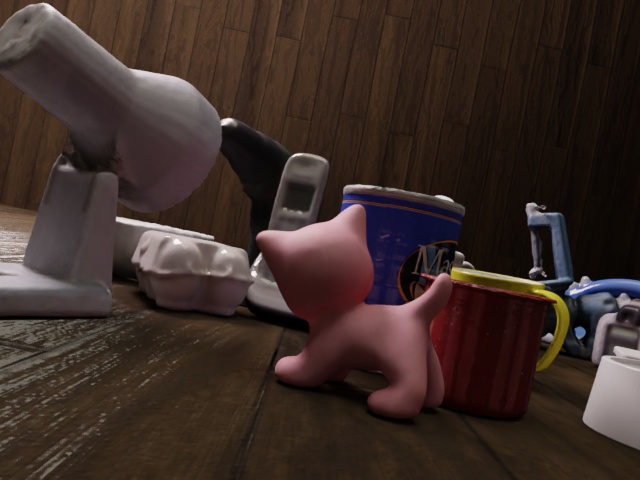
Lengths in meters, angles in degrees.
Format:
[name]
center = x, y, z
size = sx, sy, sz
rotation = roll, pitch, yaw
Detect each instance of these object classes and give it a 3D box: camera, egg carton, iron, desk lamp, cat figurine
[camera]
center = 0.454, 0.136, 0.738
size = 0.137, 0.101, 0.142
rotation = 12, -1, -24
[egg carton]
center = -0.138, 0.032, 0.601
size = 0.107, 0.069, 0.150
rotation = 12, -1, -28
[iron]
center = 0.491, 0.126, 0.956
size = 0.257, 0.141, 0.119
rotation = 11, -1, 34
[desk lamp]
center = -0.186, -0.053, 0.446
size = 0.117, 0.213, 0.204
rotation = 11, -1, 28
[cat figurine]
center = 0.020, 0.035, 0.358
size = 0.127, 0.118, 0.067
rotation = 11, -1, 25

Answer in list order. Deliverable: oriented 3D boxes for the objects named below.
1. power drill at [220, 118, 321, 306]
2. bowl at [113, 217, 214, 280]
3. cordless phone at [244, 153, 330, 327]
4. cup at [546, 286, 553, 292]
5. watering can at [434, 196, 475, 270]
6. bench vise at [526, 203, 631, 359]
[power drill]
center = -0.075, -0.024, 0.722
size = 0.075, 0.208, 0.230
rotation = 11, -1, 25
[bowl]
center = -0.227, 0.015, 0.748
size = 0.167, 0.075, 0.167
rotation = 11, -1, 0
[cordless phone]
center = 0.006, 0.002, 0.614
size = 0.147, 0.185, 0.094
rotation = 11, -1, 10
[cup]
center = 0.258, 0.101, 0.763
size = 0.091, 0.095, 0.118
rotation = 11, -1, 9
[watering can]
center = 0.150, 0.029, 0.823
size = 0.173, 0.194, 0.100
rotation = 12, -1, -43
[bench vise]
center = 0.367, 0.060, 0.887
size = 0.207, 0.220, 0.121
rotation = 11, -1, 2
